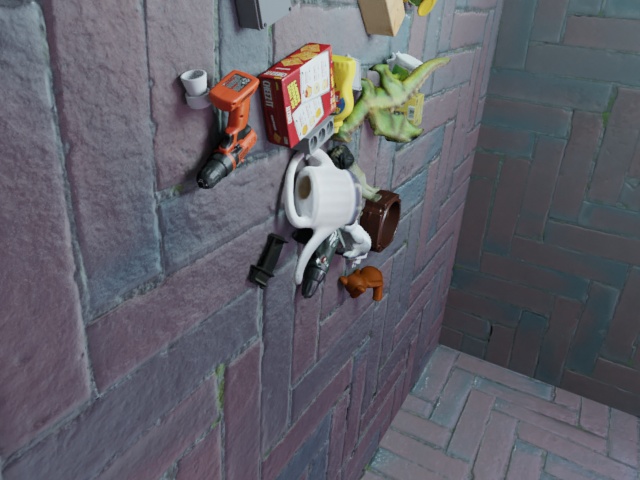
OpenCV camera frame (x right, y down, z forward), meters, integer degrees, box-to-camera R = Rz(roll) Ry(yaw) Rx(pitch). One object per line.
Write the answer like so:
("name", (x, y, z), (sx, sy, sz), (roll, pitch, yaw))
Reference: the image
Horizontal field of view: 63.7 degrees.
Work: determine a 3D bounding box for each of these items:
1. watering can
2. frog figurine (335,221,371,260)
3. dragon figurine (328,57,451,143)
("watering can", (0.004, -0.067, 1.329), (0.225, 0.104, 0.348), (-1, 90, -36))
("frog figurine", (0.099, -0.028, 1.617), (0.139, 0.123, 0.158), (-110, -160, -76))
("dragon figurine", (0.204, -0.367, 1.418), (0.120, 0.410, 0.246), (76, -3, -70))
